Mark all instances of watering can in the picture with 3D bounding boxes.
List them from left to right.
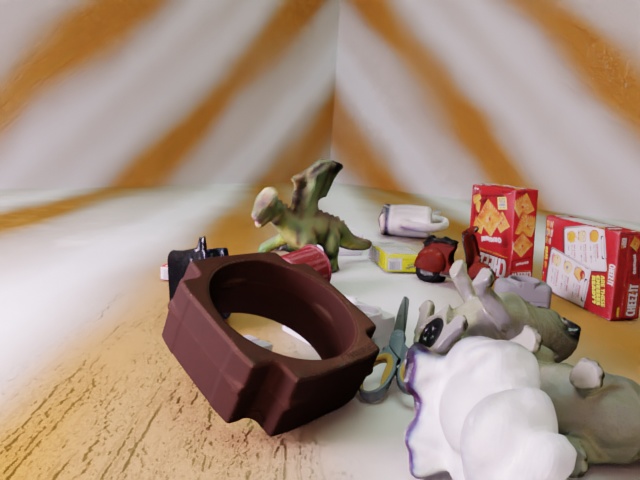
[{"bbox_3d":[0.308,-0.068,1.699,0.224,0.103,0.350,5,11,11],"label":"watering can"}]

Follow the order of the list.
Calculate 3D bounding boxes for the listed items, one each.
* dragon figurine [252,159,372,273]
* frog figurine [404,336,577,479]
[{"bbox_3d":[0.003,-0.056,1.119,0.413,0.238,0.123,-12,35,-45],"label":"dragon figurine"},{"bbox_3d":[0.146,0.148,0.413,0.122,0.139,0.158,29,-21,-20],"label":"frog figurine"}]
